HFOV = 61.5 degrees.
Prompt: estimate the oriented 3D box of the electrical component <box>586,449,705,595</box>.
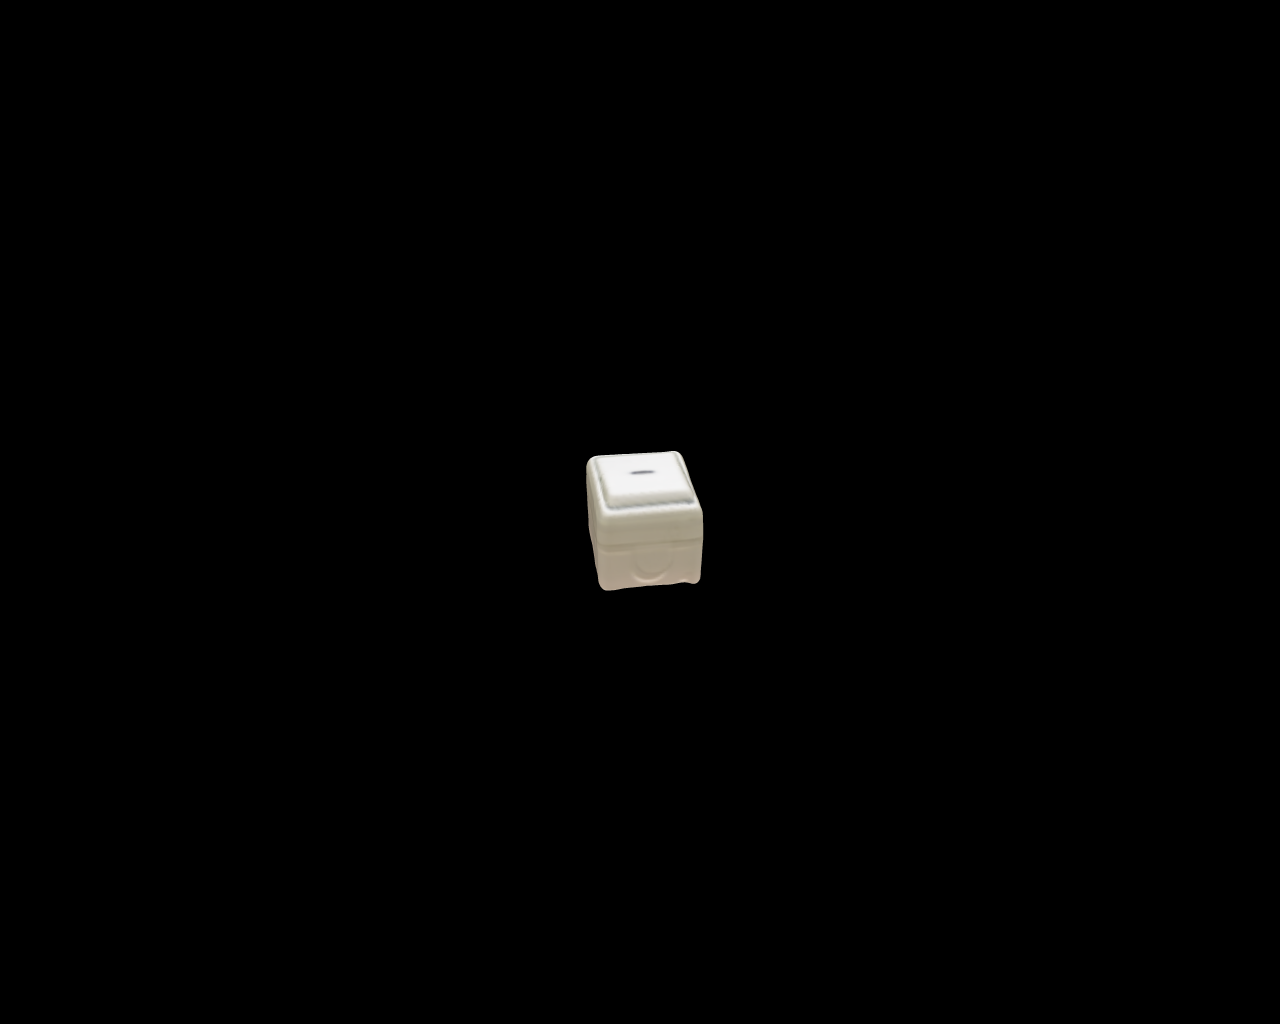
[{"bbox_3d":[0.001,-0.003,0.650,0.062,0.061,0.096,-4,30,-6],"label":"electrical component"}]
